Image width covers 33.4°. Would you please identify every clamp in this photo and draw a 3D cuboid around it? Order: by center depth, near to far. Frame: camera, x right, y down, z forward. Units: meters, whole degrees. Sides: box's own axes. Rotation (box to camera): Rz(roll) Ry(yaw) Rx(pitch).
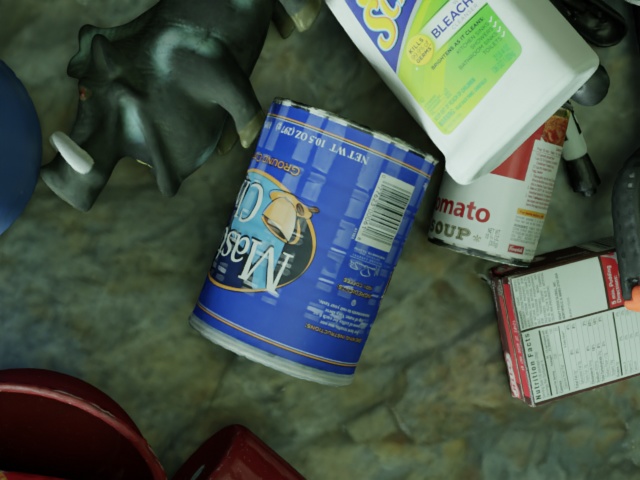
[{"bbox_3d":[0.119,-0.153,0.632,0.171,0.120,0.039,37,120,-12],"label":"clamp"},{"bbox_3d":[0.233,-0.054,0.684,0.164,0.036,0.210,36,72,-12],"label":"clamp"}]

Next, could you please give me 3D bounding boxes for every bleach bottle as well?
[{"bbox_3d":[0.035,-0.156,0.599,0.251,0.068,0.103,49,120,10],"label":"bleach bottle"}]

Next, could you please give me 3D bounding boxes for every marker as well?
[{"bbox_3d":[0.154,-0.084,0.690,0.020,0.020,0.121,-26,103,-9],"label":"marker"}]

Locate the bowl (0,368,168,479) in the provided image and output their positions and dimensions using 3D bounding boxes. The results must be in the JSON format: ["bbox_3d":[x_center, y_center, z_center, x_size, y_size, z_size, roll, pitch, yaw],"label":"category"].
[{"bbox_3d":[-0.162,0.126,0.605,0.162,0.055,0.162,0,123,0],"label":"bowl"}]

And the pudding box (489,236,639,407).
[{"bbox_3d":[0.175,0.051,0.704,0.113,0.039,0.090,-13,100,-10],"label":"pudding box"}]

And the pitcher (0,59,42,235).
[{"bbox_3d":[-0.204,-0.059,0.491,0.145,0.243,0.149,-23,96,-8],"label":"pitcher"}]

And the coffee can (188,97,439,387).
[{"bbox_3d":[-0.004,0.001,0.620,0.102,0.103,0.140,21,92,-16],"label":"coffee can"}]

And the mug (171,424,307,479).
[{"bbox_3d":[-0.054,0.172,0.646,0.081,0.093,0.117,44,123,-10],"label":"mug"}]

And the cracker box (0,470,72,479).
[{"bbox_3d":[-0.171,0.204,0.580,0.213,0.072,0.164,10,121,-4],"label":"cracker box"}]

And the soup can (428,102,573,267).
[{"bbox_3d":[0.110,-0.041,0.660,0.068,0.068,0.102,12,95,-15],"label":"soup can"}]
